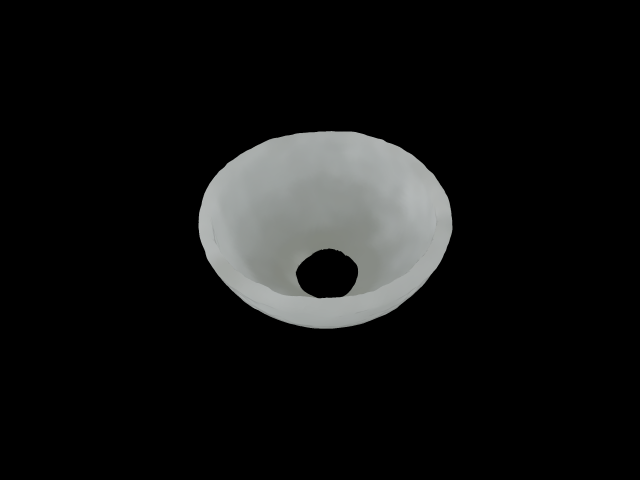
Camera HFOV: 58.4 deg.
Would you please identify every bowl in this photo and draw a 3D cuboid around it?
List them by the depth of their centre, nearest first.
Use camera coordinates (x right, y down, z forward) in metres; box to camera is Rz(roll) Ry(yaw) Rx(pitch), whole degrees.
[{"bbox_3d":[0.004,0.001,0.400,0.167,0.075,0.167,0,48,0],"label":"bowl"}]
